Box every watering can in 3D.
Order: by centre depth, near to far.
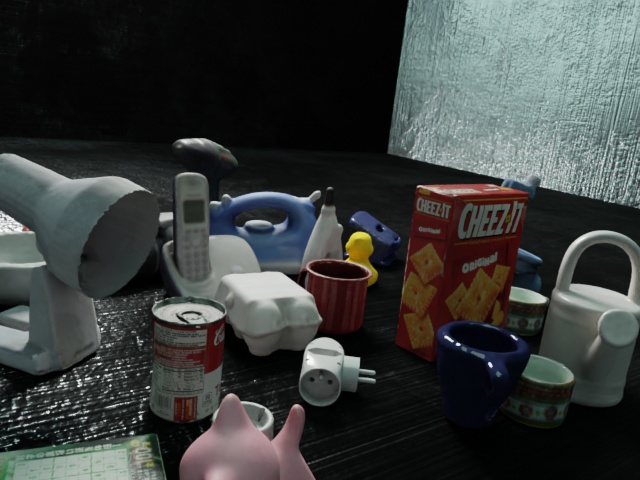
[{"bbox_3d":[0.320,0.087,0.661,0.101,0.194,0.172,4,14,-11],"label":"watering can"}]

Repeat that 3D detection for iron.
[{"bbox_3d":[-0.113,-0.022,1.000,0.259,0.141,0.118,1,15,-21],"label":"iron"}]

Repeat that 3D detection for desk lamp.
[{"bbox_3d":[-0.277,0.025,0.597,0.202,0.213,0.118,11,15,16],"label":"desk lamp"}]

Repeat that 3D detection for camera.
[{"bbox_3d":[-0.272,0.007,0.901,0.142,0.101,0.137,16,17,33],"label":"camera"}]

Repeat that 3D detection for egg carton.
[{"bbox_3d":[-0.071,0.089,0.731,0.107,0.069,0.149,-2,17,-31],"label":"egg carton"}]

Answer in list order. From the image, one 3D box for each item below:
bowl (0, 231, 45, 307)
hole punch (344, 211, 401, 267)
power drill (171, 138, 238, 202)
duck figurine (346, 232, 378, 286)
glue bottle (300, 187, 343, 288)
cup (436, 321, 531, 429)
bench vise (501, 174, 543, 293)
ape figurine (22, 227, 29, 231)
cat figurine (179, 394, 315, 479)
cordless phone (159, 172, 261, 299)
[{"bbox_3d":[-0.392,0.043,0.756,0.167,0.075,0.167,6,14,-1],"label":"bowl"},{"bbox_3d":[0.109,-0.005,1.138,0.101,0.091,0.109,11,15,17],"label":"hole punch"},{"bbox_3d":[-0.221,-0.091,1.088,0.075,0.208,0.230,9,14,10],"label":"power drill"},{"bbox_3d":[0.065,0.030,0.989,0.077,0.086,0.105,10,15,12],"label":"duck figurine"},{"bbox_3d":[0.008,0.003,0.892,0.037,0.173,0.078,17,17,35],"label":"glue bottle"},{"bbox_3d":[0.158,0.144,0.566,0.091,0.095,0.117,6,14,-1],"label":"cup"},{"bbox_3d":[0.285,-0.002,0.942,0.208,0.220,0.121,-1,16,-28],"label":"bench vise"},{"bbox_3d":[-0.450,-0.022,0.953,0.077,0.092,0.076,7,14,2],"label":"ape figurine"},{"bbox_3d":[-0.046,0.155,0.382,0.067,0.118,0.128,15,16,29],"label":"cat figurine"},{"bbox_3d":[-0.153,-0.004,0.822,0.093,0.185,0.148,19,19,42],"label":"cordless phone"}]
